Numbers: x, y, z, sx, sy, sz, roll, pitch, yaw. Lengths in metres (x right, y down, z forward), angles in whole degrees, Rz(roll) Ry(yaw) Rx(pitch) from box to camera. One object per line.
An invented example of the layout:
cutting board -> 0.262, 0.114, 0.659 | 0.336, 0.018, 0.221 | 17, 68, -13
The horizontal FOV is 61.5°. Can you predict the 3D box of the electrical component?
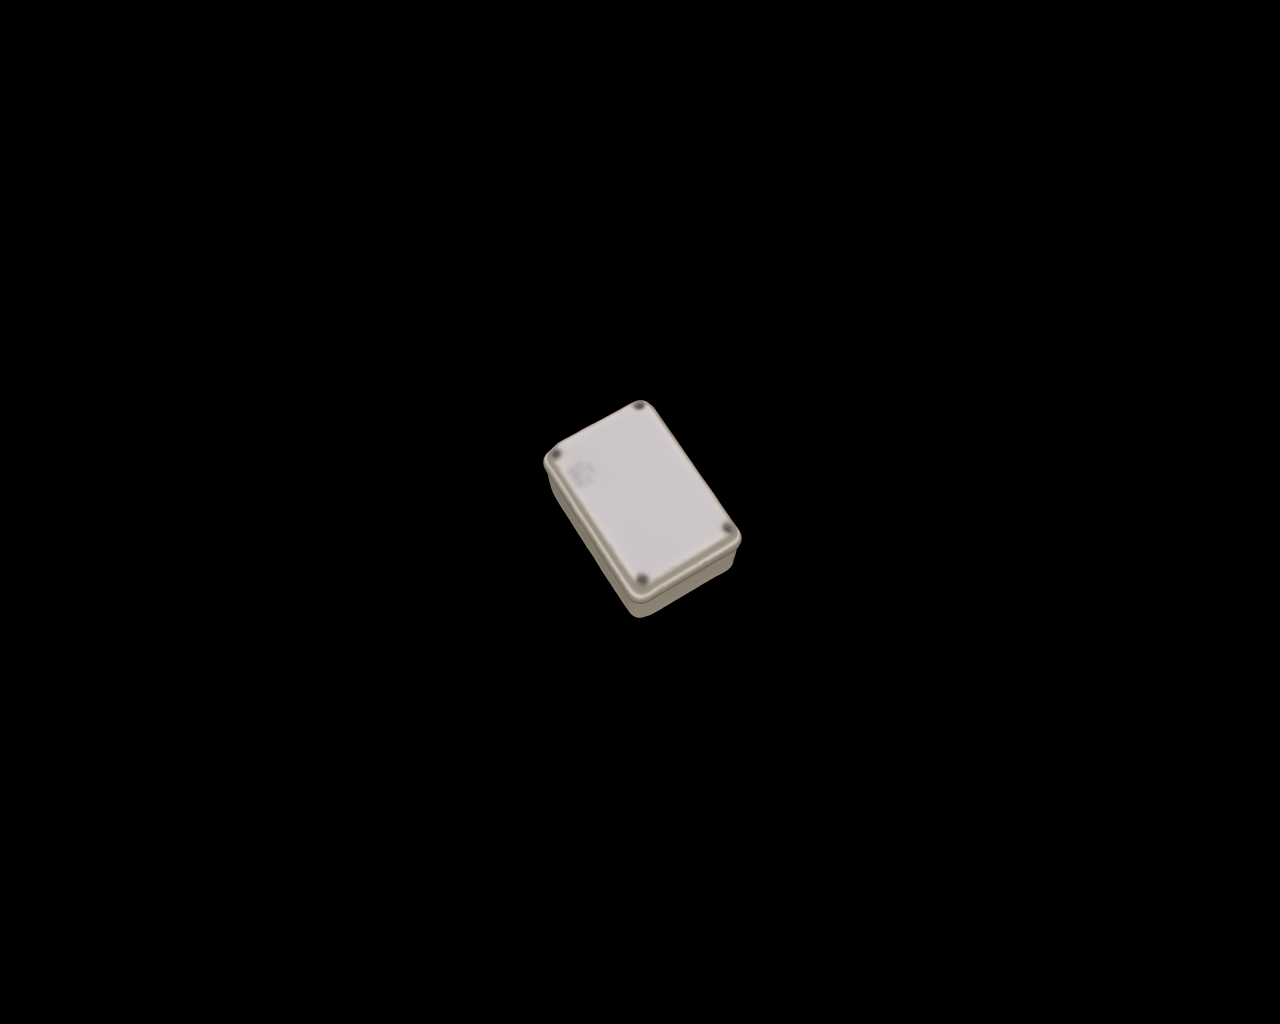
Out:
electrical component -> 0.001, -0.003, 0.650 | 0.078, 0.113, 0.057 | -30, -19, -12
